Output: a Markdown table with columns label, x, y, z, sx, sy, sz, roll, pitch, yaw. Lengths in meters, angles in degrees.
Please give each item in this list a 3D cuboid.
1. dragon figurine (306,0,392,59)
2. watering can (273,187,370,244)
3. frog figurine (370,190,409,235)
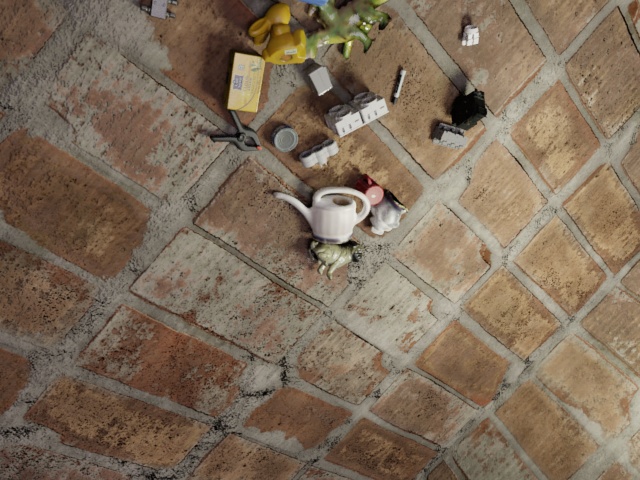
| label | x | y | z | sx | sy | sz | roll | pitch | yaw |
| --- | --- | --- | --- | --- | --- | --- | --- | --- | --- |
| dragon figurine | 0.080 | -0.707 | 1.562 | 0.240 | 0.124 | 0.408 | 32 | 99 | -25 |
| watering can | 0.006 | -0.093 | 1.851 | 0.348 | 0.106 | 0.219 | 0 | 123 | -5 |
| frog figurine | 0.238 | -0.093 | 1.946 | 0.137 | 0.124 | 0.158 | 41 | 107 | -2 |
